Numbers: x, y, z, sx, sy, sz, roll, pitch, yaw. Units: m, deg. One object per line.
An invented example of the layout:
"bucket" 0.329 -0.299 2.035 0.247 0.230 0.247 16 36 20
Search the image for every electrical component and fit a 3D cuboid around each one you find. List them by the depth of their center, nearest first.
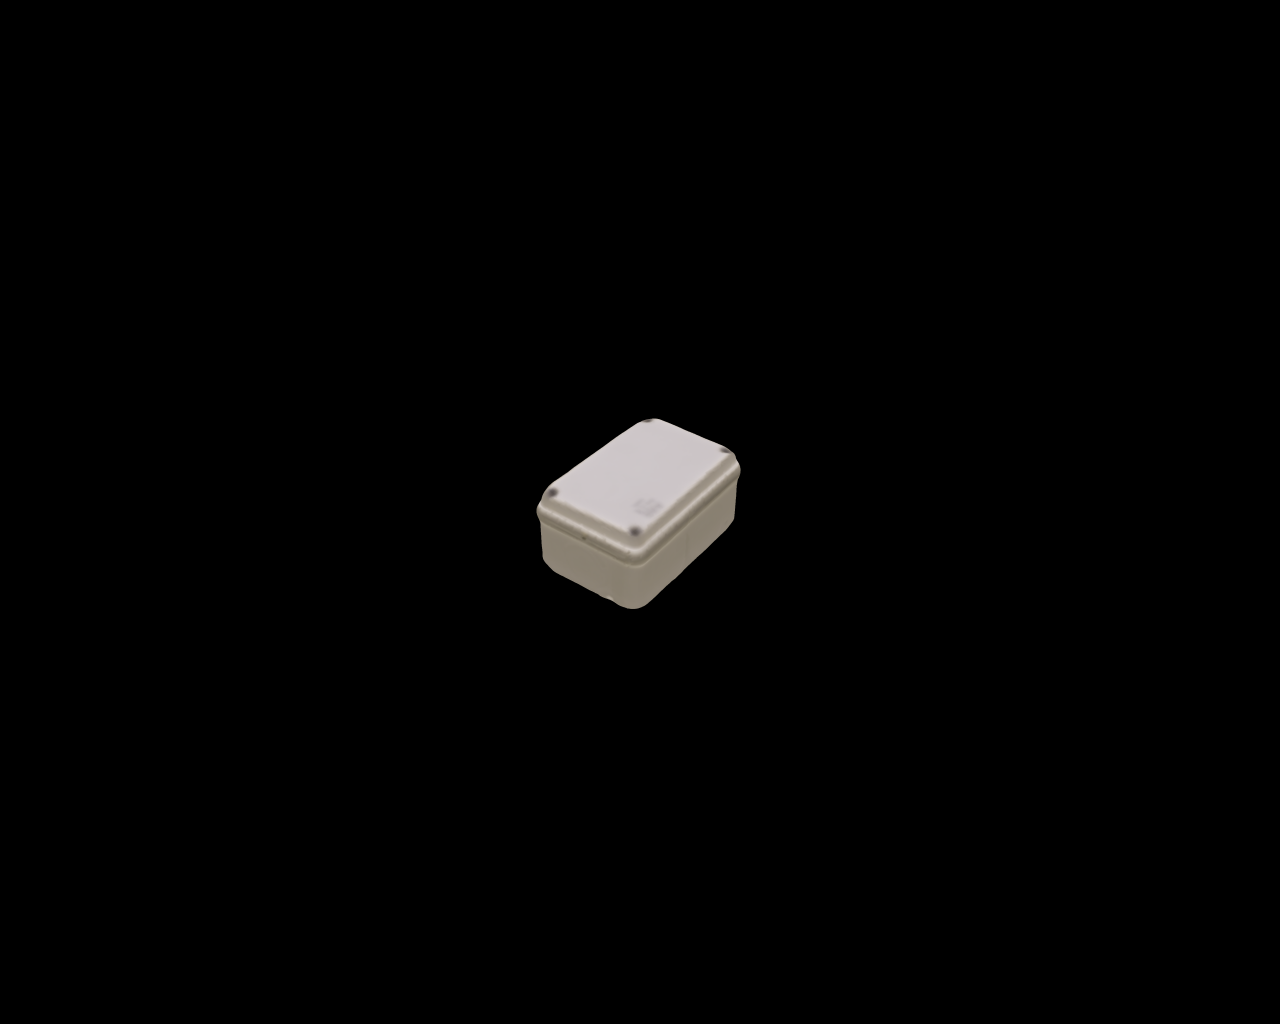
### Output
"electrical component" 0.001 -0.003 0.650 0.078 0.057 0.113 25 45 28
